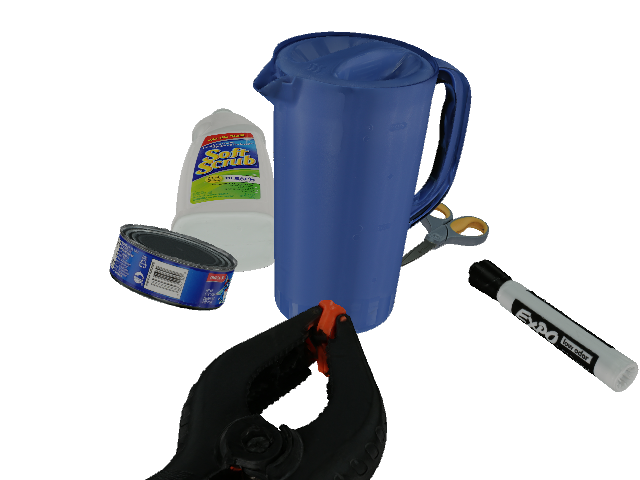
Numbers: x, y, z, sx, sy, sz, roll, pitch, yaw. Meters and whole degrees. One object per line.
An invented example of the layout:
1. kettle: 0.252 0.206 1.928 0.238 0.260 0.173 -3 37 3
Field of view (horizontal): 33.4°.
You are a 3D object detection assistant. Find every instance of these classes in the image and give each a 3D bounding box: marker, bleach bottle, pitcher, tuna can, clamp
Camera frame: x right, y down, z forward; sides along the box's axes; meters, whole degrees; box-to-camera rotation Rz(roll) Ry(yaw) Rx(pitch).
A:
1. marker: 0.127 0.045 0.604 0.020 0.020 0.121 0 28 -40
2. bleach bottle: -0.099 -0.064 1.061 0.102 0.068 0.251 -3 33 -7
3. pitcher: 0.030 -0.047 0.906 0.149 0.243 0.144 15 31 18
4. tuna can: -0.104 0.019 0.752 0.086 0.034 0.086 18 9 -3
5. clamp: -0.016 0.092 0.387 0.120 0.039 0.171 25 49 17

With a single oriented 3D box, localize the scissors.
1. scissors: 0.119 -0.011 1.227 0.201 0.016 0.096 -12 40 -46
